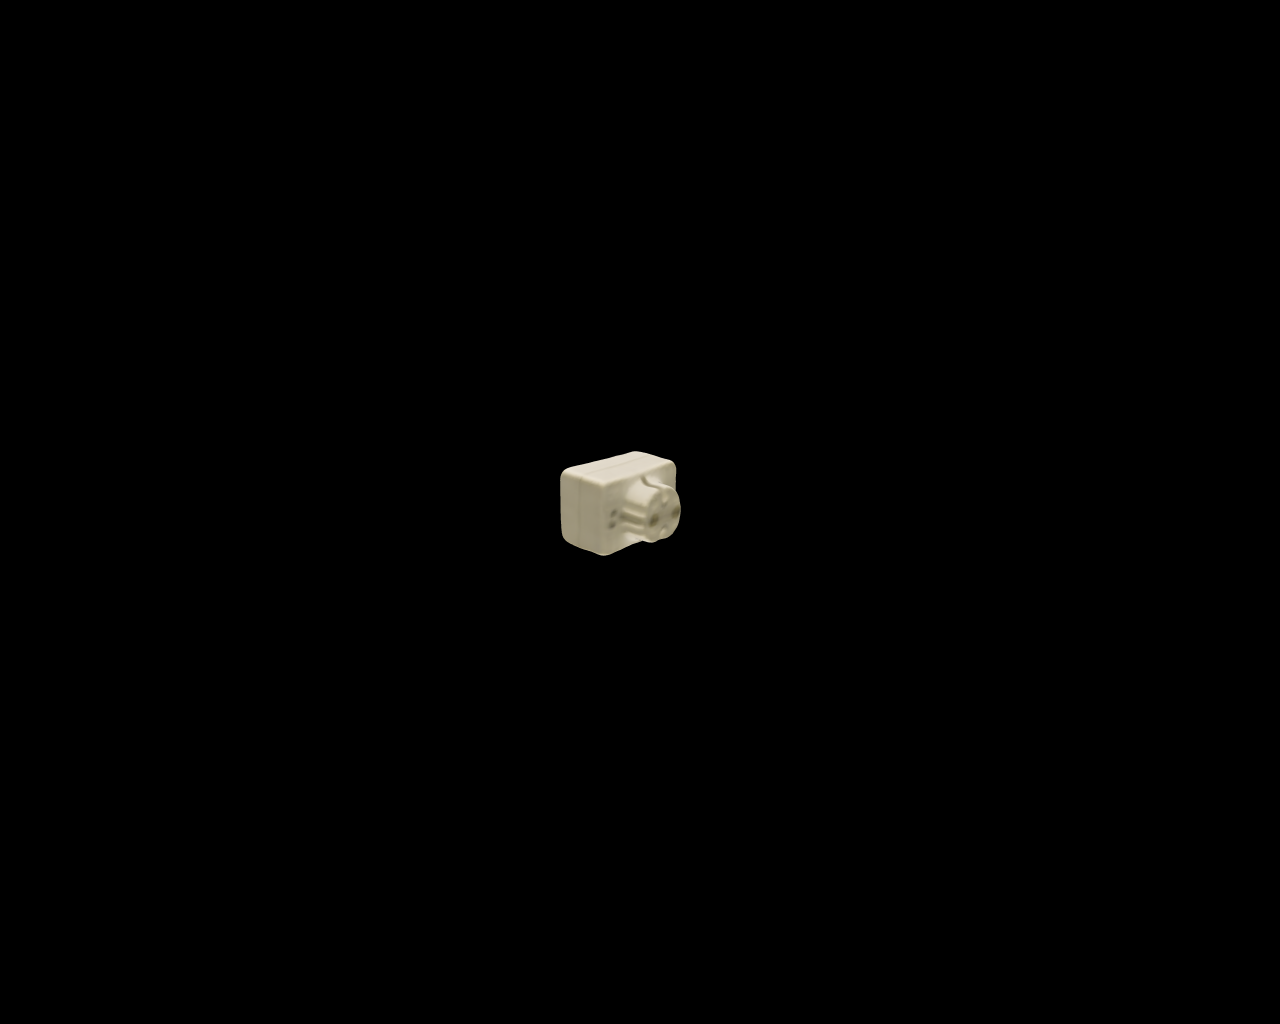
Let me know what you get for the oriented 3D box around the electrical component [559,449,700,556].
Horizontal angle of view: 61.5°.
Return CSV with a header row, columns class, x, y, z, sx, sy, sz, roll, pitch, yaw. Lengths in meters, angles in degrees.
class,x,y,z,sx,sy,sz,roll,pitch,yaw
electrical component,0.001,-0.003,0.650,0.077,0.047,0.066,18,26,41
